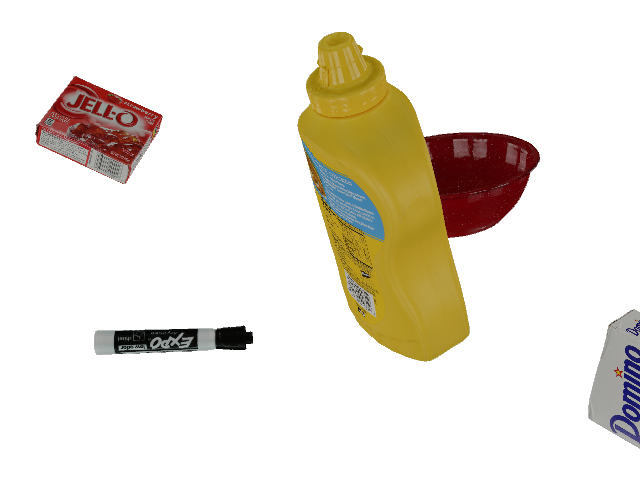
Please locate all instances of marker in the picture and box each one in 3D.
[{"bbox_3d":[-0.113,0.077,0.822,0.121,0.020,0.020,-2,0,0],"label":"marker"}]

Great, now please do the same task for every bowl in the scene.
[{"bbox_3d":[0.115,-0.045,0.950,0.162,0.055,0.162,-8,23,3],"label":"bowl"}]

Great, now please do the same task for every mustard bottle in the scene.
[{"bbox_3d":[0.029,-0.027,0.586,0.058,0.191,0.096,-29,39,-14],"label":"mustard bottle"}]

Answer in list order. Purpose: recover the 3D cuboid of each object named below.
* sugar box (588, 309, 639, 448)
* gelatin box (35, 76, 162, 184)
[{"bbox_3d":[0.289,0.132,0.793,0.176,0.093,0.048,27,35,36],"label":"sugar box"},{"bbox_3d":[-0.196,-0.099,0.945,0.089,0.073,0.030,25,-43,-2],"label":"gelatin box"}]
